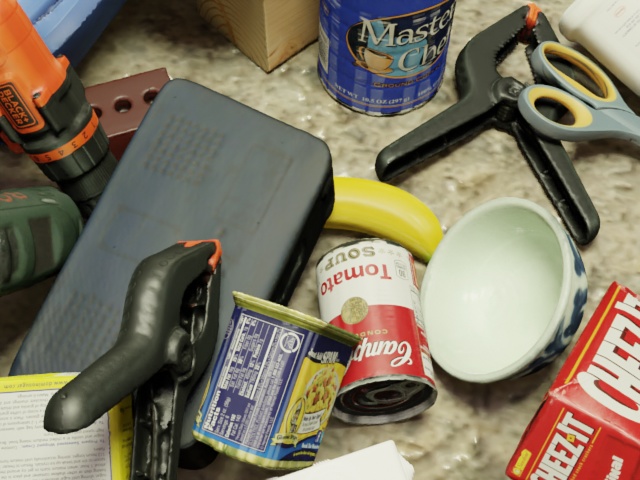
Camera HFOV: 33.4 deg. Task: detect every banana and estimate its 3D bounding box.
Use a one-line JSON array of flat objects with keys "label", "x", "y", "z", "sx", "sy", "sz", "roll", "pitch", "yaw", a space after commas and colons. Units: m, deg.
[{"label": "banana", "x": 0.001, "y": -0.014, "z": 0.749, "sx": 0.198, "sy": 0.037, "sz": 0.069, "roll": 7, "pitch": 59, "yaw": 4}]

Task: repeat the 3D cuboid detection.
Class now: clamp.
[{"label": "clamp", "x": 0.132, "y": -0.100, "z": 0.802, "sx": 0.164, "sy": 0.036, "sz": 0.210, "roll": 13, "pitch": 57, "yaw": -2}, {"label": "clamp", "x": -0.087, "y": 0.074, "z": 0.580, "sx": 0.039, "sy": 0.120, "sz": 0.171, "roll": 6, "pitch": 41, "yaw": 18}]

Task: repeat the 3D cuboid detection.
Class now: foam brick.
[{"label": "foam brick", "x": -0.141, "y": -0.083, "z": 0.782, "sx": 0.078, "sy": 0.051, "sz": 0.053, "roll": -18, "pitch": 60, "yaw": -11}]

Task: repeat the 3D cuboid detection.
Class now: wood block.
[{"label": "wood block", "x": 0.005, "y": -0.241, "z": 0.860, "sx": 0.205, "sy": 0.091, "sz": 0.090, "roll": -38, "pitch": 65, "yaw": -21}]

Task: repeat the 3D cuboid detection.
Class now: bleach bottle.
[{"label": "bleach bottle", "x": 0.298, "y": -0.106, "z": 0.781, "sx": 0.103, "sy": 0.068, "sz": 0.251, "roll": -45, "pitch": 79, "yaw": 14}]

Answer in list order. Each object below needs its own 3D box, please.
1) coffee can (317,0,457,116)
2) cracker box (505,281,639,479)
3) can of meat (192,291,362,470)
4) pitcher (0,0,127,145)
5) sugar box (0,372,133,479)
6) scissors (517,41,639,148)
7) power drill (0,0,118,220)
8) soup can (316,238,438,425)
[{"label": "coffee can", "x": 0.050, "y": -0.175, "z": 0.789, "sx": 0.103, "sy": 0.140, "sz": 0.103, "roll": 0, "pitch": 58, "yaw": -1}, {"label": "cracker box", "x": 0.235, "y": 0.123, "z": 0.607, "sx": 0.214, "sy": 0.072, "sz": 0.164, "roll": 28, "pitch": 30, "yaw": 15}, {"label": "can of meat", "x": -0.024, "y": 0.082, "z": 0.605, "sx": 0.057, "sy": 0.102, "sz": 0.084, "roll": 17, "pitch": 84, "yaw": 21}, {"label": "pitcher", "x": -0.204, "y": -0.198, "z": 0.805, "sx": 0.149, "sy": 0.145, "sz": 0.242, "roll": 27, "pitch": 58, "yaw": 6}, {"label": "sugar box", "x": -0.148, "y": 0.163, "z": 0.590, "sx": 0.093, "sy": 0.048, "sz": 0.176, "roll": -4, "pitch": 87, "yaw": 2}, {"label": "scissors", "x": 0.225, "y": -0.070, "z": 0.777, "sx": 0.202, "sy": 0.016, "sz": 0.096, "roll": 44, "pitch": 56, "yaw": 12}, {"label": "power drill", "x": -0.237, "y": -0.071, "z": 0.720, "sx": 0.188, "sy": 0.184, "sz": 0.057, "roll": -10, "pitch": 39, "yaw": 21}, {"label": "soup can", "x": 0.034, "y": 0.059, "z": 0.687, "sx": 0.068, "sy": 0.068, "sz": 0.102, "roll": -4, "pitch": 58, "yaw": -4}]
